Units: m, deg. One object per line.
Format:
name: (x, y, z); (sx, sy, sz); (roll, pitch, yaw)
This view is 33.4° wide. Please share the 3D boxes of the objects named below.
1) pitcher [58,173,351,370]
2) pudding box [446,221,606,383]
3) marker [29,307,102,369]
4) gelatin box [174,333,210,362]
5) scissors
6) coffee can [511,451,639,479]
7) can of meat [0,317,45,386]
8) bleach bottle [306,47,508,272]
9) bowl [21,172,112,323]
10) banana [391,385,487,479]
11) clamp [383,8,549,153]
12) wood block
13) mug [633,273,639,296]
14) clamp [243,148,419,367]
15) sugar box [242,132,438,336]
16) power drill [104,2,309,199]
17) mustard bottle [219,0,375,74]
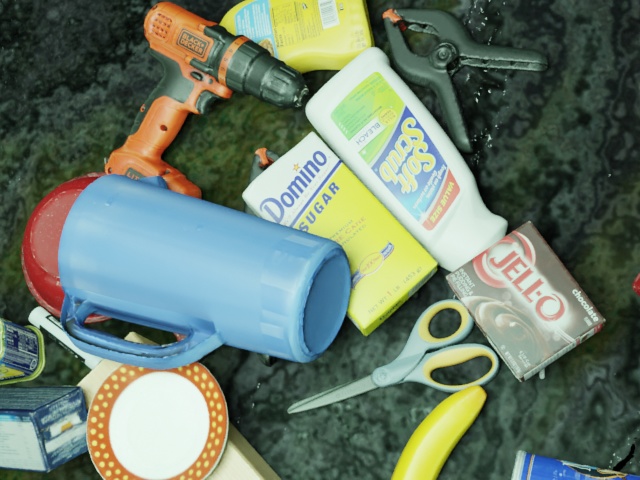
pitcher: (-0.105, 0.036, 0.943); (0.243, 0.144, 0.149); (14, 102, 25)
pudding box: (0.178, 0.054, 0.928); (0.090, 0.039, 0.113); (-34, 71, 2)
marker: (-0.243, 0.107, 1.067); (0.121, 0.020, 0.020); (34, 85, 19)
gelatin box: (-0.118, 0.062, 1.046); (0.073, 0.030, 0.089); (-36, 71, 1)
scissors: (0.065, 0.108, 1.000); (0.202, 0.016, 0.096); (-6, 73, 11)
coffee can: (0.225, 0.239, 0.882); (0.140, 0.102, 0.103); (9, 77, 15)
can of meat: (-0.337, 0.111, 1.054); (0.102, 0.084, 0.057); (-10, 73, 10)
bleach bottle: (0.099, -0.063, 1.015); (0.102, 0.068, 0.251); (-41, 73, 2)
bowl: (-0.238, 0.000, 1.077); (0.162, 0.055, 0.162); (-3, 75, 11)
banana: (0.097, 0.221, 0.952); (0.070, 0.037, 0.198); (11, 77, 11)
clamp: (0.136, -0.180, 1.049); (0.120, 0.039, 0.171); (-38, 70, 0)
wood block: (-0.126, 0.194, 0.981); (0.091, 0.090, 0.206); (-45, 70, -2)
mug: (0.329, 0.031, 0.913); (0.093, 0.117, 0.081); (35, 90, -13)
clamp: (-0.007, 0.001, 1.034); (0.164, 0.036, 0.210); (-18, 72, 2)
sugar box: (0.017, -0.007, 0.990); (0.093, 0.048, 0.176); (-42, 76, -6)
power drill: (-0.119, -0.119, 1.051); (0.185, 0.057, 0.188); (31, 103, 19)
mustard bottle: (-0.044, -0.205, 1.087); (0.192, 0.058, 0.096); (-13, 72, 9)
